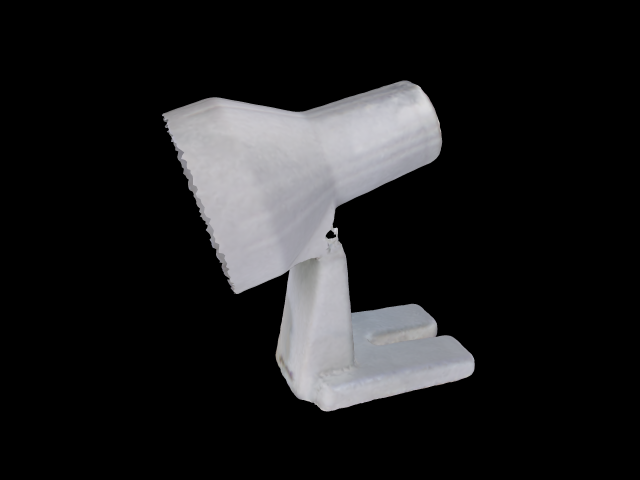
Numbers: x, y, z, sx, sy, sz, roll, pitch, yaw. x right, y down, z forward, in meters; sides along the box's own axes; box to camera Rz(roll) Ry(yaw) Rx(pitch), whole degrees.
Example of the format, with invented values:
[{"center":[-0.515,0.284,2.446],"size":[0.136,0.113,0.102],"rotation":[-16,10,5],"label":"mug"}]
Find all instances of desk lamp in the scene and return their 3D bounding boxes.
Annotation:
[{"center":[0.004,0.001,0.400],"size":[0.203,0.214,0.117],"rotation":[-8,24,-18],"label":"desk lamp"}]
